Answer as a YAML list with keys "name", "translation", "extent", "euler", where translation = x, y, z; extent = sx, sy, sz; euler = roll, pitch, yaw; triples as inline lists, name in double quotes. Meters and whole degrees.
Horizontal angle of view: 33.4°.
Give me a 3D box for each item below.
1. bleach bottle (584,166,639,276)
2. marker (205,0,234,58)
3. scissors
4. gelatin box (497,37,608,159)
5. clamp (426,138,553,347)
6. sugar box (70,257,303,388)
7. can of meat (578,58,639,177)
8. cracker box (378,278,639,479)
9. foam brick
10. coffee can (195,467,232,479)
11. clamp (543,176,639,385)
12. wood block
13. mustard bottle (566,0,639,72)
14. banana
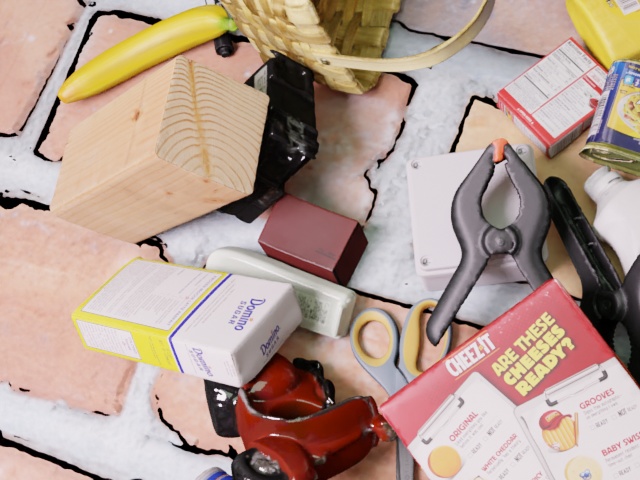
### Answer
- name: "bleach bottle"
  translation: [0.294, 0.043, 0.853]
  extent: [0.102, 0.068, 0.251]
  euler: [-34, 64, -2]
- name: "marker"
  translation: [-0.105, -0.235, 1.068]
  extent: [0.020, 0.020, 0.121]
  euler: [-16, 67, 6]
- name: "scissors"
  translation: [0.055, 0.139, 0.890]
  extent: [0.096, 0.016, 0.201]
  euler: [13, 72, 18]
- name: "gelatin box"
  translation: [0.215, -0.127, 0.952]
  extent: [0.089, 0.030, 0.073]
  euler: [-37, 65, -5]
- name: "clamp"
  translation: [0.134, 0.008, 0.848]
  extent: [0.120, 0.039, 0.171]
  euler: [-9, 85, 5]
- name: "sugar box"
  translation: [-0.112, 0.066, 0.895]
  extent: [0.176, 0.048, 0.093]
  euler: [11, 41, 32]
- name: "can of meat"
  translation: [0.280, -0.098, 0.895]
  extent: [0.102, 0.057, 0.084]
  euler: [18, 86, 5]
- name: "cracker box"
  translation: [0.173, 0.160, 0.788]
  extent: [0.164, 0.072, 0.214]
  euler: [-37, 82, 7]
- name: "foam brick"
  translation: [-0.006, 0.001, 0.938]
  extent: [0.078, 0.051, 0.053]
  euler: [23, 76, 19]
- name: "coffee can"
  translation: [-0.044, 0.251, 0.819]
  extent: [0.140, 0.102, 0.102]
  euler: [23, 75, 19]
- name: "clamp"
  translation: [0.241, 0.043, 0.828]
  extent: [0.036, 0.165, 0.210]
  euler: [-2, 86, -30]
- name: "wood block"
  translation: [-0.142, -0.070, 0.911]
  extent: [0.207, 0.090, 0.091]
  euler: [-18, 57, 52]
- name: "mustard bottle"
  translation: [0.325, -0.227, 0.952]
  extent: [0.191, 0.058, 0.096]
  euler: [-25, 63, 2]
- name: "banana"
  translation: [-0.165, -0.187, 1.040]
  extent: [0.198, 0.069, 0.037]
  euler: [-22, 105, 16]
